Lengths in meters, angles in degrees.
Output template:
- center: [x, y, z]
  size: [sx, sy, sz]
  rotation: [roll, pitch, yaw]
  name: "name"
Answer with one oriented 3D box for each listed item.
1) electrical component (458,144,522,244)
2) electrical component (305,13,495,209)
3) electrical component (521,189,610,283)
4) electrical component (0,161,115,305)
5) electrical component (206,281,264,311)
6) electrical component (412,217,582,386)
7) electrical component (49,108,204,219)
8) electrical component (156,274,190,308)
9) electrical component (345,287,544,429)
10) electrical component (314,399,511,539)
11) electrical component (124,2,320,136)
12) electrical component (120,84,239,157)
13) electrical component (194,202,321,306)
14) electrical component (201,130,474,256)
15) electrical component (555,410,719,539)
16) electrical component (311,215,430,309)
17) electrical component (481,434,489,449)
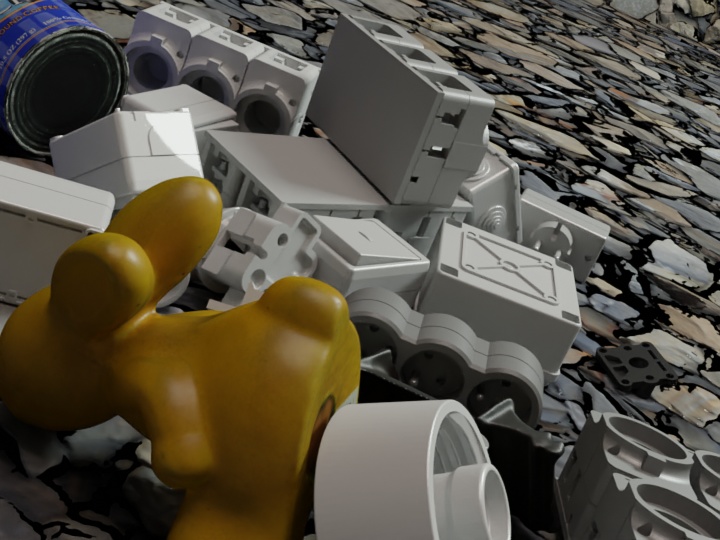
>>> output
- center: [0.087, -0.064, 0.891]
  size: [0.048, 0.099, 0.100]
  rotation: [-31, 48, -18]
  name: "electrical component"
- center: [0.030, -0.122, 0.817]
  size: [0.062, 0.089, 0.150]
  rotation: [3, 30, -35]
  name: "electrical component"
- center: [0.167, -0.025, 0.934]
  size: [0.083, 0.047, 0.075]
  rotation: [26, 25, 8]
  name: "electrical component"
- center: [-0.182, -0.018, 0.615]
  size: [0.096, 0.061, 0.061]
  rotation: [16, 25, -13]
  name: "electrical component"
- center: [-0.045, 0.046, 0.582]
  size: [0.081, 0.063, 0.042]
  rotation: [16, -17, 12]
  name: "electrical component"
- center: [0.097, 0.020, 0.774]
  size: [0.109, 0.056, 0.108]
  rotation: [21, 25, -2]
  name: "electrical component"
- center: [-0.158, -0.065, 0.712]
  size: [0.096, 0.061, 0.062]
  rotation: [-13, -2, 41]
  name: "electrical component"
- center: [-0.130, -0.010, 0.667]
  size: [0.044, 0.044, 0.065]
  rotation: [13, 21, -20]
  name: "electrical component"
- center: [0.049, 0.051, 0.676]
  size: [0.138, 0.052, 0.073]
  rotation: [23, 24, 1]
  name: "electrical component"
- center: [0.031, 0.107, 0.464]
  size: [0.060, 0.108, 0.108]
  rotation: [-12, 15, 21]
  name: "electrical component"
- center: [-0.122, -0.151, 0.901]
  size: [0.150, 0.089, 0.061]
  rotation: [23, 25, 3]
  name: "electrical component"
- center: [-0.136, -0.098, 0.815]
  size: [0.061, 0.061, 0.096]
  rotation: [29, 25, 15]
  name: "electrical component"
- center: [-0.069, -0.007, 0.681]
  size: [0.057, 0.078, 0.058]
  rotation: [22, -16, 38]
  name: "electrical component"
- center: [-0.022, -0.049, 0.812]
  size: [0.186, 0.060, 0.105]
  rotation: [-2, 34, -42]
  name: "electrical component"
- center: [0.165, 0.138, 0.542]
  size: [0.105, 0.060, 0.186]
  rotation: [23, 12, 1]
  name: "electrical component"
- center: [0.000, 0.000, 0.729]
  size: [0.096, 0.061, 0.062]
  rotation: [-6, 37, -46]
  name: "electrical component"
- center: [0.045, 0.109, 0.543]
  size: [0.043, 0.062, 0.043]
  rotation: [18, 25, -9]
  name: "electrical component"
